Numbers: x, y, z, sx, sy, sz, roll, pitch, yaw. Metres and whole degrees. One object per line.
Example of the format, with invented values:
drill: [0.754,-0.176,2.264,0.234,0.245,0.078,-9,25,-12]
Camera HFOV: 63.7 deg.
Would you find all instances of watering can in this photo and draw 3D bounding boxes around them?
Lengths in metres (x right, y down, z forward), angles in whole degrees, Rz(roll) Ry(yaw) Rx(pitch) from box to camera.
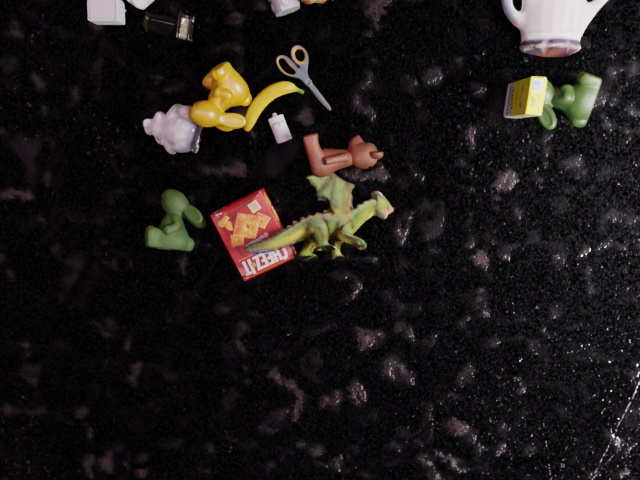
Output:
watering can: [0.642,-0.585,1.323,0.348,0.105,0.222,1,100,2]

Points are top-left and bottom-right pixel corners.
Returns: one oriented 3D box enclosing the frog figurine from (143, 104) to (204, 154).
frog figurine: [-0.400,-0.305,1.395,0.159,0.125,0.135,14,119,-12]

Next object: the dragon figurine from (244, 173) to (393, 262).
dragon figurine: [0.004,-0.071,1.418,0.410,0.120,0.247,2,71,-5]
